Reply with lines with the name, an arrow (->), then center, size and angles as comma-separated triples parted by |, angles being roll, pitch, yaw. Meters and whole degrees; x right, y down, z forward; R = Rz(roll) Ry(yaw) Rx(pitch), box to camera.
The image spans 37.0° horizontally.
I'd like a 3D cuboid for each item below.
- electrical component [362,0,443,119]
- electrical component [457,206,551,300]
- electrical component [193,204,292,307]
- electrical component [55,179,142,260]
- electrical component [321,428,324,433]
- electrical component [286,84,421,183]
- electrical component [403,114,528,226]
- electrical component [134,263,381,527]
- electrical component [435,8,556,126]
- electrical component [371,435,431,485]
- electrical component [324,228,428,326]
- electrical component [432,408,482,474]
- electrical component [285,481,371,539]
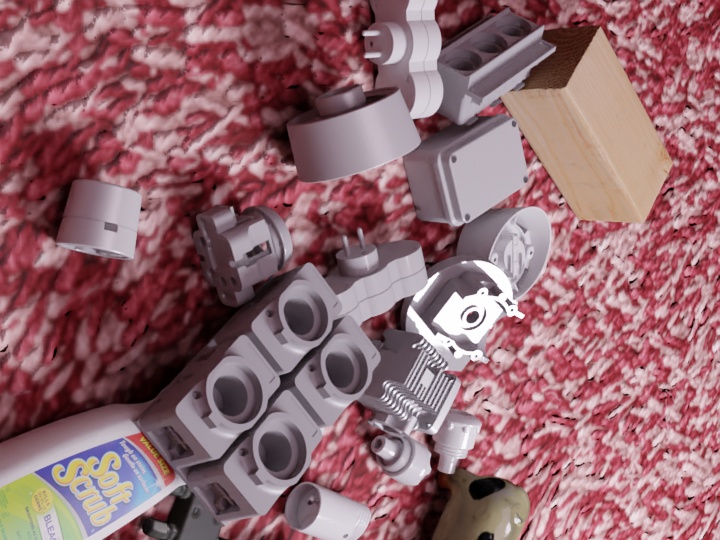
electrical component -> 0.030, -0.202, 0.957 | 0.074, 0.052, 0.138 | -14, 105, -42
electrical component -> 0.147, -0.017, 1.088 | 0.099, 0.064, 0.099 | -7, 101, -43
electrical component -> -0.092, -0.018, 0.861 | 0.057, 0.058, 0.078 | -28, 115, -35
electrical component -> -0.185, -0.036, 0.770 | 0.055, 0.055, 0.047 | 17, 80, -44
electrical component -> -0.066, 0.134, 0.909 | 0.047, 0.055, 0.055 | -41, 122, -29
electrical component -> -0.009, -0.120, 0.896 | 0.108, 0.108, 0.060 | -31, 110, -37
electrical component -> 0.105, -0.098, 1.041 | 0.113, 0.057, 0.078 | -32, 117, -37
electrical component -> -0.069, 0.090, 0.831 | 0.105, 0.060, 0.186 | 54, 46, -14
electrical component -> 0.119, -0.194, 1.032 | 0.121, 0.079, 0.063 | -38, 150, -35
electrical component -> 0.036, 0.176, 1.022 | 0.062, 0.043, 0.043 | 37, 70, -39
electrical component -> 0.000, 0.000, 0.955 | 0.138, 0.052, 0.073 | -29, 115, -37
electrical component -> 0.093, 0.172, 1.077 | 0.048, 0.048, 0.062 | 9, 96, -45
electrical component -> -0.025, 0.222, 0.969 | 0.081, 0.043, 0.043 | 32, 73, -42
